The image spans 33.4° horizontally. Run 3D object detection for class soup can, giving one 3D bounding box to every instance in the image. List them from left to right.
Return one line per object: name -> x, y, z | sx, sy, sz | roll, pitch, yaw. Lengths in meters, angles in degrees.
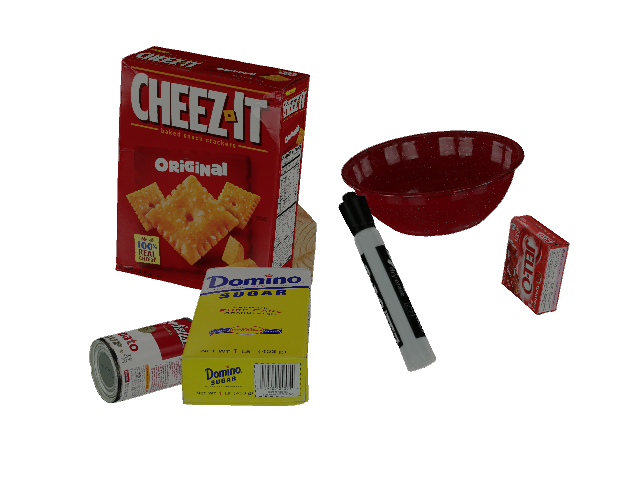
soup can -> -0.175, 0.122, 1.086 | 0.102, 0.068, 0.069 | -11, 7, -35

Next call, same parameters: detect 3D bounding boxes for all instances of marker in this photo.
marker -> 0.040, 0.023, 0.671 | 0.020, 0.121, 0.020 | -20, -17, -7

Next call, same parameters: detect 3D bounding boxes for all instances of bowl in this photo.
bowl -> 0.102, -0.047, 0.950 | 0.162, 0.055, 0.162 | -8, 23, 3

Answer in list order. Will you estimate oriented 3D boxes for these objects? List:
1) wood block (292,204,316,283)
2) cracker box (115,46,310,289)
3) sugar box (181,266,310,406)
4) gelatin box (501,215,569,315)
wood block -> -0.087, -0.021, 1.358 | 0.090, 0.090, 0.206 | -7, 28, -22
cracker box -> -0.105, -0.060, 1.002 | 0.164, 0.214, 0.072 | 13, 24, 16
sugar box -> -0.055, 0.071, 0.852 | 0.093, 0.048, 0.176 | 1, 23, 0
gelatin box -> 0.238, 0.026, 1.190 | 0.030, 0.089, 0.073 | -9, 31, -23
